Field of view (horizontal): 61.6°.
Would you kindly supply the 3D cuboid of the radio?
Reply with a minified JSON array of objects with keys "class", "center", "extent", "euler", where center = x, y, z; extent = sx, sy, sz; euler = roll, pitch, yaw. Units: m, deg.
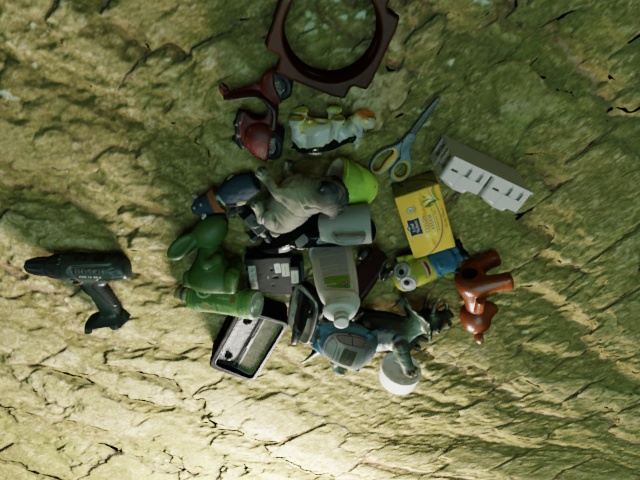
[{"class":"radio","center":[-0.181,0.242,1.345],"extent":[0.131,0.073,0.229],"euler":[21,120,-15]}]

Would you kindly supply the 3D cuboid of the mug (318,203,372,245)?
[{"class":"mug","center":[0.050,-0.022,1.083],"extent":[0.107,0.110,0.080],"euler":[-5,129,9]}]

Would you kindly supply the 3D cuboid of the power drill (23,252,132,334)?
[{"class":"power drill","center":[-0.544,0.116,1.254],"extent":[0.232,0.086,0.207],"euler":[-7,116,0]}]

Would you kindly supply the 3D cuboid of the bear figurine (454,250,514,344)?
[{"class":"bear figurine","center":[0.389,0.142,1.271],"extent":[0.132,0.120,0.195],"euler":[-20,124,7]}]

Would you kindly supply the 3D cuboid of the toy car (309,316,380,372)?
[{"class":"toy car","center":[0.063,0.240,1.220],"extent":[0.162,0.103,0.109],"euler":[17,108,-14]}]

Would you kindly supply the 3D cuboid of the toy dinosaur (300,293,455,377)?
[{"class":"toy dinosaur","center":[0.128,0.230,1.327],"extent":[0.405,0.131,0.192],"euler":[-5,100,13]}]

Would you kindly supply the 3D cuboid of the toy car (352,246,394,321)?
[{"class":"toy car","center":[0.099,0.101,1.259],"extent":[0.089,0.053,0.202],"euler":[44,120,23]}]

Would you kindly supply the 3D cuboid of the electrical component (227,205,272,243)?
[{"class":"electrical component","center":[-0.154,-0.035,1.168],"extent":[0.045,0.078,0.102],"euler":[-41,123,-3]}]

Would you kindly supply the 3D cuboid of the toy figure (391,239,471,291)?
[{"class":"toy figure","center":[0.251,0.061,1.234],"extent":[0.180,0.082,0.089],"euler":[-27,150,8]}]

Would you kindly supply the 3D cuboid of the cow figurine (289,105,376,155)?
[{"class":"cow figurine","center":[0.025,-0.208,1.053],"extent":[0.167,0.068,0.098],"euler":[0,130,2]}]

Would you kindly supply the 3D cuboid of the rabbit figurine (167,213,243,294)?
[{"class":"rabbit figurine","center":[-0.248,0.021,1.192],"extent":[0.159,0.121,0.170],"euler":[3,106,4]}]

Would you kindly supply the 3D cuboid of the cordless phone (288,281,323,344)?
[{"class":"cordless phone","center":[-0.043,0.199,1.251],"extent":[0.089,0.184,0.146],"euler":[15,122,1]}]

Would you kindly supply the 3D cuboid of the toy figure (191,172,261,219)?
[{"class":"toy figure","center":[-0.200,-0.090,1.130],"extent":[0.154,0.064,0.057],"euler":[-24,144,14]}]

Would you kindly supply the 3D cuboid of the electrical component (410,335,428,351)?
[{"class":"electrical component","center":[0.231,0.260,1.401],"extent":[0.094,0.021,0.063],"euler":[22,120,-14]}]

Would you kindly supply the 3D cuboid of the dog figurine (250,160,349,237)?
[{"class":"dog figurine","center":[-0.032,-0.059,1.063],"extent":[0.121,0.191,0.172],"euler":[-31,135,-35]}]

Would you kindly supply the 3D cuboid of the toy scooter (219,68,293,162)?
[{"class":"toy scooter","center":[-0.128,-0.240,1.025],"extent":[0.135,0.075,0.183],"euler":[7,120,-7]}]

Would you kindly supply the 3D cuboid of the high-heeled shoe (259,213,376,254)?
[{"class":"high-heeled shoe","center":[-0.002,-0.004,1.196],"extent":[0.249,0.086,0.145],"euler":[-24,138,23]}]

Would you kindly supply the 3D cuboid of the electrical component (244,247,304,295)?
[{"class":"electrical component","center":[-0.104,0.070,1.242],"extent":[0.134,0.058,0.114],"euler":[-1,126,-1]}]

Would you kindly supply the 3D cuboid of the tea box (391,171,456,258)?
[{"class":"tea box","center":[0.225,-0.053,1.164],"extent":[0.098,0.068,0.169],"euler":[-19,123,10]}]

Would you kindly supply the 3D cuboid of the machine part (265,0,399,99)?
[{"class":"machine part","center":[0.019,-0.368,0.937],"extent":[0.201,0.087,0.200],"euler":[19,121,-12]}]
